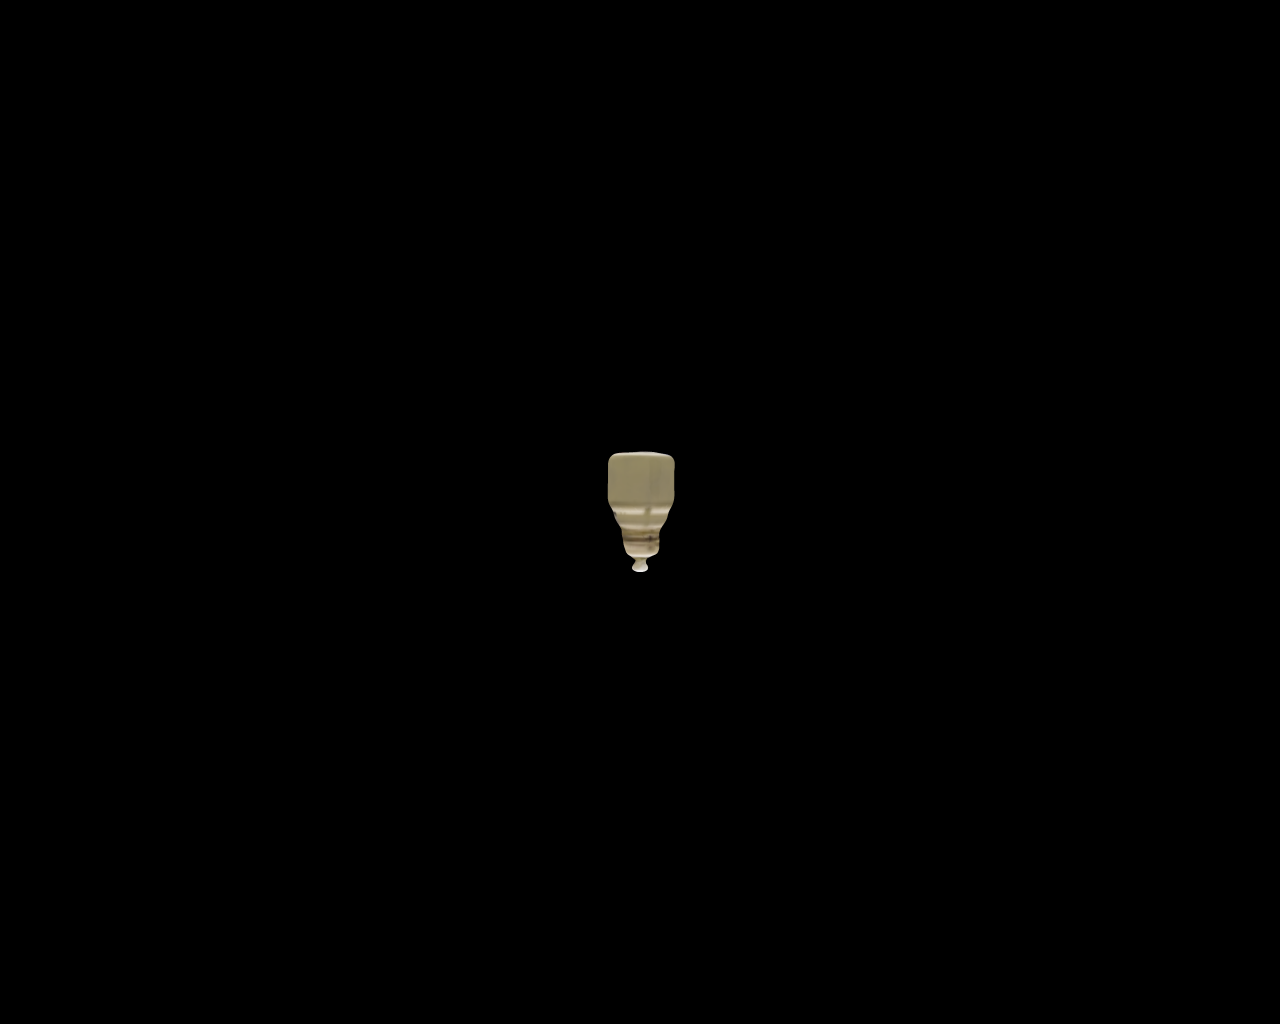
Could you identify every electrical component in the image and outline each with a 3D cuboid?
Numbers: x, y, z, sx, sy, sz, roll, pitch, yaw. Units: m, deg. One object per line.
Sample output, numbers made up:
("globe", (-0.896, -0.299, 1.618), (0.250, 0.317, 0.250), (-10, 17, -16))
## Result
("electrical component", (0.001, -0.003, 0.650), (0.040, 0.078, 0.040), (0, 2, 0))
